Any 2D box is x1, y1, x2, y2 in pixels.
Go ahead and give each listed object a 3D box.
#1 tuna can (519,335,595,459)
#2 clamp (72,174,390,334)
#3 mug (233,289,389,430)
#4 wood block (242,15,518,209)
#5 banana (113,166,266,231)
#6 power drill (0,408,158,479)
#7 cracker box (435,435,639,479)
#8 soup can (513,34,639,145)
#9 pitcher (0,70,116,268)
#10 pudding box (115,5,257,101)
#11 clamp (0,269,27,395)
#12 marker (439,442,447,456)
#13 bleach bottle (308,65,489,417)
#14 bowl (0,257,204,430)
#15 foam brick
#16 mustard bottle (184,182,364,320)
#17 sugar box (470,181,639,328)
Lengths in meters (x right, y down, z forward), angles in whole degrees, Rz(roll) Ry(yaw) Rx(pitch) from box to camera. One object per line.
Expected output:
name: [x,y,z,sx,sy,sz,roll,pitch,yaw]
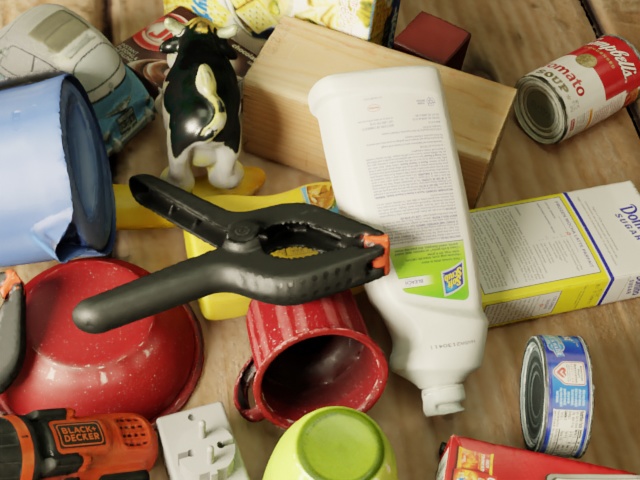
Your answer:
tuna can: [0.164,0.109,0.746,0.033,0.086,0.086,3,52,-1]
clamp: [-0.059,0.014,0.733,0.210,0.036,0.164,6,39,12]
mug: [-0.015,0.081,0.751,0.117,0.093,0.081,-42,33,16]
wood block: [0.046,-0.100,0.894,0.206,0.091,0.090,20,54,9]
banana: [-0.143,-0.037,0.860,0.197,0.037,0.069,2,54,-4]
power drill: [-0.153,0.186,0.629,0.184,0.057,0.188,3,51,-45]
cracker box: [0.169,0.228,0.663,0.213,0.072,0.164,12,54,2]
soup can: [0.231,-0.134,0.953,0.102,0.068,0.068,-28,60,-23]
pitcher: [-0.278,-0.042,0.778,0.243,0.149,0.145,-10,96,2]
pudding box: [-0.117,-0.152,0.949,0.114,0.039,0.089,37,59,20]
clamp: [-0.244,0.100,0.704,0.120,0.039,0.171,45,79,-7]
marker: [0.143,0.160,0.746,0.121,0.020,0.020,13,52,5]
bleach bottle: [0.061,0.003,0.778,0.102,0.068,0.251,-8,81,-10]
bowl: [-0.164,0.067,0.766,0.162,0.055,0.162,3,53,-4]
foam brick: [0.093,-0.152,0.947,0.051,0.078,0.053,32,56,16]
mustard bottle: [-0.006,0.001,0.830,0.191,0.058,0.096,-9,57,-12]
sugar box: [0.186,0.011,0.851,0.176,0.048,0.093,-8,54,-16]
